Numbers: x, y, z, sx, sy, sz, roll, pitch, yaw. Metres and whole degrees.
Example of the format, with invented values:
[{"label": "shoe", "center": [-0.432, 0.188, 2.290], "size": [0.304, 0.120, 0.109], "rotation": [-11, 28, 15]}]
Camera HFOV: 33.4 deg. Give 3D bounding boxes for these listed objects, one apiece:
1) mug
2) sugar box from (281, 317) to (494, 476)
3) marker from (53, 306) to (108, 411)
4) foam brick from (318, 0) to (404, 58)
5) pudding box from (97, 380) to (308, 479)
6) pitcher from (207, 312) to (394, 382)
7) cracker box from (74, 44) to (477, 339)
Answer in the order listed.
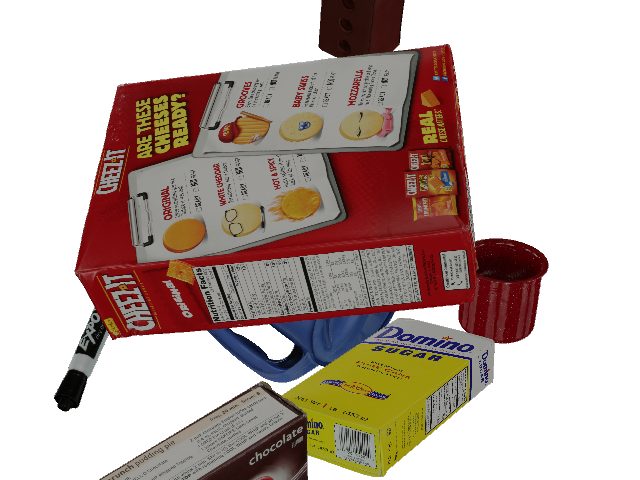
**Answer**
[{"label": "mug", "center": [0.187, 0.049, 1.138], "size": [0.093, 0.081, 0.117], "rotation": [-5, 30, -10]}, {"label": "sugar box", "center": [0.054, 0.114, 0.823], "size": [0.093, 0.048, 0.175], "rotation": [12, 26, 33]}, {"label": "marker", "center": [-0.169, 0.073, 0.796], "size": [0.020, 0.121, 0.020], "rotation": [11, -37, 8]}, {"label": "foam brick", "center": [0.035, -0.189, 0.878], "size": [0.053, 0.078, 0.051], "rotation": [30, 54, 21]}, {"label": "pudding box", "center": [-0.057, 0.131, 0.506], "size": [0.113, 0.090, 0.039], "rotation": [-30, 46, -34]}, {"label": "pitcher", "center": [-0.052, 0.017, 1.023], "size": [0.243, 0.145, 0.148], "rotation": [31, 32, 32]}, {"label": "cracker box", "center": [-0.021, -0.030, 0.631], "size": [0.214, 0.164, 0.072], "rotation": [-7, -45, 8]}]
